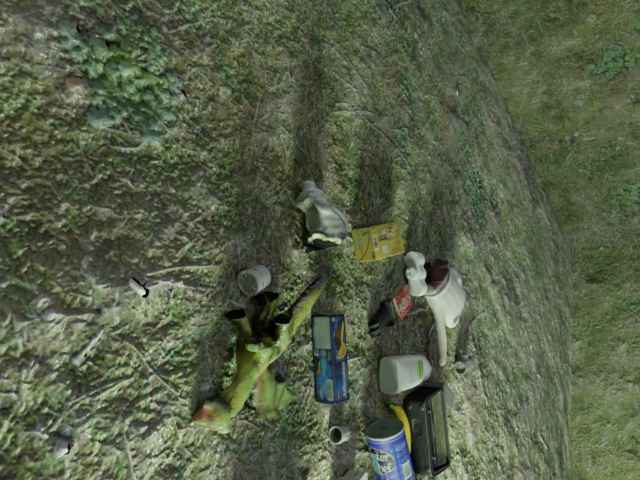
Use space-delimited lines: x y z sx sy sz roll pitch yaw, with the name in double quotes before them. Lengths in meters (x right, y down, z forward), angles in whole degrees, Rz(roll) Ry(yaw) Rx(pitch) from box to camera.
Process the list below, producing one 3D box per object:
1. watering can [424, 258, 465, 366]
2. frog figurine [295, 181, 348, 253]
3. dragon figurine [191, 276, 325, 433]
"watering can" 0.398 0.209 1.675 0.221 0.103 0.356 53 44 -29
"frog figurine" 0.004 -0.062 1.230 0.135 0.122 0.162 75 10 -68
"dragon figurine" -0.097 0.246 1.061 0.415 0.122 0.239 -23 118 -50
